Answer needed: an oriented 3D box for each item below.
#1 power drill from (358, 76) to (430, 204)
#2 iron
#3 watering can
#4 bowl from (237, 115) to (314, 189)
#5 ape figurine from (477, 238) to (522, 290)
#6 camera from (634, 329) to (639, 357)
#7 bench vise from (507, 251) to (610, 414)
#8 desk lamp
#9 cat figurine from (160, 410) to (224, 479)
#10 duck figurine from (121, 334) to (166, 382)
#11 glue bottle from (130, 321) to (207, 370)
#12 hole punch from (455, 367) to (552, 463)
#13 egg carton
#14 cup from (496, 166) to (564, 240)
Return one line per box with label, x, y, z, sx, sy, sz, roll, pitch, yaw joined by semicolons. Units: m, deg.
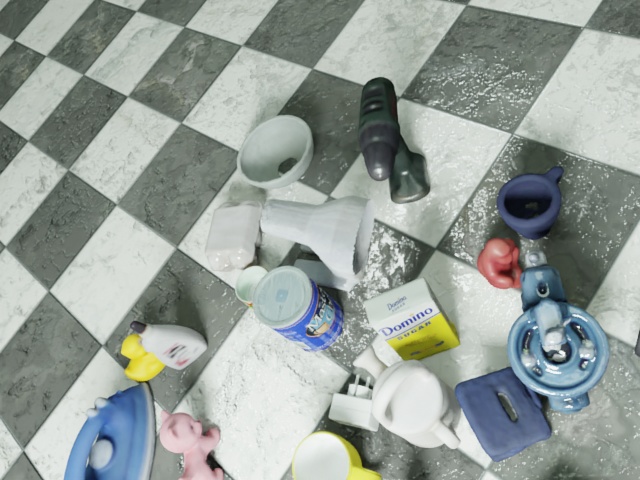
power drill;0.122;-0.152;0.967;0.075;0.209;0.229;-15;58;19
iron;-0.370;0.358;0.977;0.118;0.142;0.258;-7;61;23
watering can;0.115;0.214;0.781;0.172;0.195;0.101;14;71;32
bowl;-0.079;-0.166;1.157;0.167;0.075;0.167;-12;59;21
ape figurine;0.272;0.028;0.867;0.075;0.092;0.078;24;76;34
camera;0.477;0.119;0.712;0.136;0.101;0.143;16;72;32
bench vise;0.285;0.104;0.741;0.121;0.220;0.207;-29;55;10
desk lamp;0.009;0.003;0.936;0.202;0.214;0.118;7;67;29
cat figurine;-0.218;0.336;0.928;0.067;0.118;0.127;-24;56;14
duck figurine;-0.337;0.211;1.075;0.077;0.086;0.105;29;80;35
glue bottle;-0.275;0.176;1.008;0.078;0.174;0.037;-43;54;0
hole punch;0.246;0.229;0.772;0.101;0.091;0.108;-30;55;9
egg carton;-0.163;-0.008;1.117;0.107;0.070;0.150;-6;62;24
cup;0.332;-0.052;0.879;0.118;0.095;0.091;-47;54;-3
